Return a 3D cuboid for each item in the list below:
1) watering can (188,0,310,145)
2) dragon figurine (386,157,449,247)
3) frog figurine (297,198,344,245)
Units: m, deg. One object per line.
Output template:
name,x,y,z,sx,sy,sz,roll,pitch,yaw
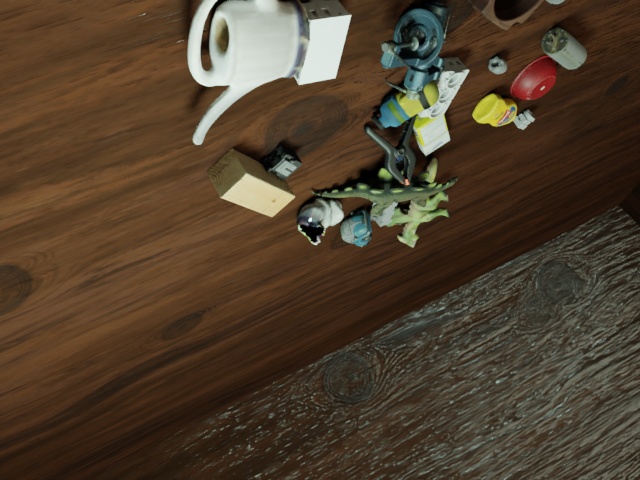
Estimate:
watering can,-0.139,-0.327,0.958,0.226,0.106,0.339,-16,149,-28
dragon figurine,0.323,-0.116,1.836,0.243,0.125,0.401,-24,138,0
frog figurine,0.005,-0.080,1.582,0.163,0.123,0.134,-57,159,-34
